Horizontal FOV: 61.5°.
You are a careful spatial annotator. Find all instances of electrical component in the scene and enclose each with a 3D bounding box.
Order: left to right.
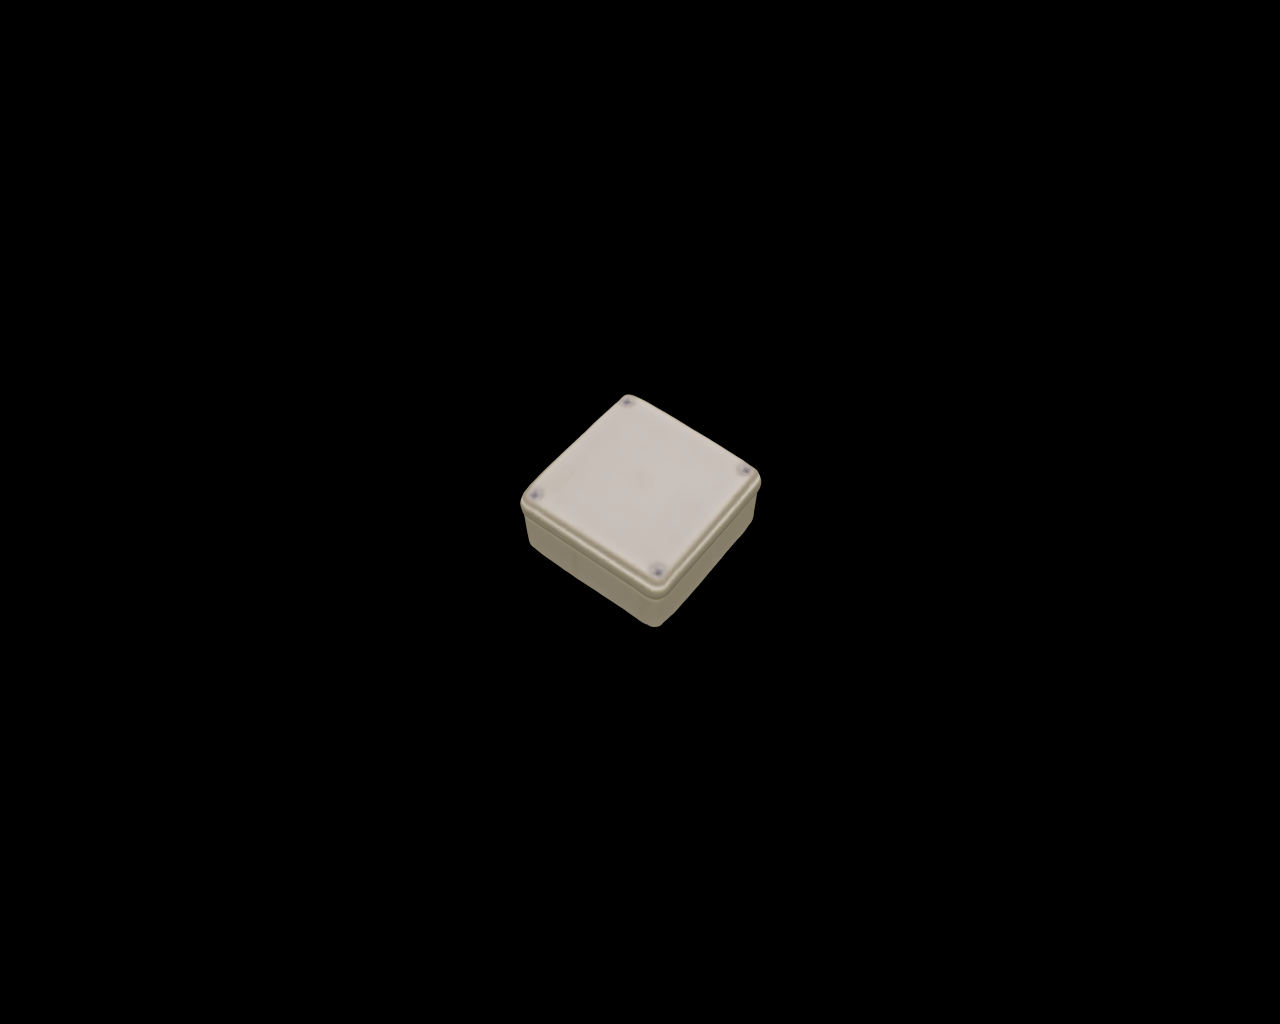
[{"bbox_3d":[0.001,-0.003,0.650,0.109,0.109,0.056,33,-29,21],"label":"electrical component"}]
